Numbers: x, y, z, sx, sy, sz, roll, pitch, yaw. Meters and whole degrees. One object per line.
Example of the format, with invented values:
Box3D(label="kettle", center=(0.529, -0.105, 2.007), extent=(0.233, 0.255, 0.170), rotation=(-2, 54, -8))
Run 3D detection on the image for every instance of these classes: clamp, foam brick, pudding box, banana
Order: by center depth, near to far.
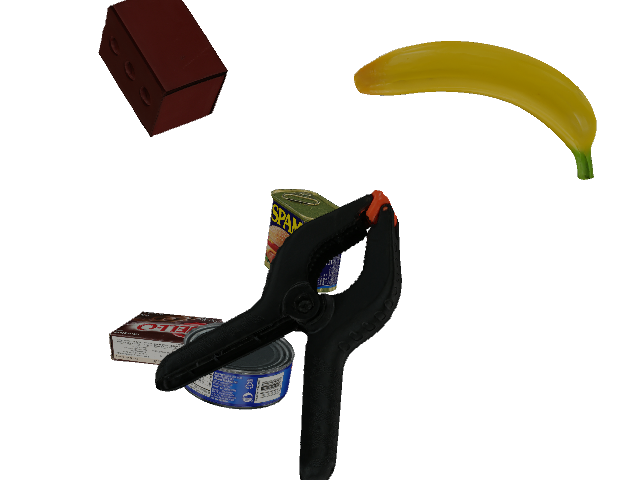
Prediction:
Box3D(label="clamp", center=(-0.001, 0.053, 0.608), extent=(0.120, 0.171, 0.039), rotation=(40, -6, 19))
Box3D(label="foam brick", center=(-0.108, -0.122, 0.724), extent=(0.051, 0.078, 0.053), rotation=(-25, -18, -29))
Box3D(label="banana", center=(0.125, -0.109, 0.783), extent=(0.197, 0.069, 0.037), rotation=(20, -3, -7))
Box3D(label="pudding box", center=(-0.186, 0.120, 1.294), extent=(0.114, 0.039, 0.090), rotation=(2, 13, 18))

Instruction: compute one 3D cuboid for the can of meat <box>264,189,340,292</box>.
Box3D(label="can of meat", center=(-0.017, 0.000, 1.138), extent=(0.057, 0.084, 0.102), rotation=(-3, 21, -30))

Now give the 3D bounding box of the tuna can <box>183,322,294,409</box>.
Box3D(label="tuna can", center=(-0.064, 0.096, 0.821), extent=(0.086, 0.034, 0.086), rotation=(8, 19, -3))
